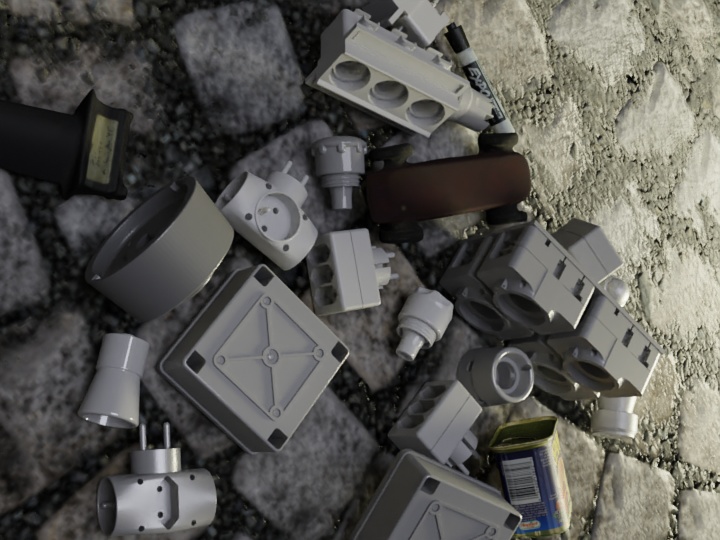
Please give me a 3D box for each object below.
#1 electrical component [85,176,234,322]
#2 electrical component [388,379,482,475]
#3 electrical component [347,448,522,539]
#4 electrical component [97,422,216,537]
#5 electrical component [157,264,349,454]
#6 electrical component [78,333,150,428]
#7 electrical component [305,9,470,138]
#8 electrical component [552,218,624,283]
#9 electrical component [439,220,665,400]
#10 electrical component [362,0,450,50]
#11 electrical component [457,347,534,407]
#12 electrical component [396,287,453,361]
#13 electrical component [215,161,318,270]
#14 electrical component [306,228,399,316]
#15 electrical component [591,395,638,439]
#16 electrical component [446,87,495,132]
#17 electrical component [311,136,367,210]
[{"bbox_3d":[-0.142,-0.010,0.792,0.060,0.108,0.108,48,60,-24],"label":"electrical component"},{"bbox_3d":[0.077,0.146,0.941,0.076,0.047,0.065,49,60,-17],"label":"electrical component"},{"bbox_3d":[0.059,0.219,0.888,0.109,0.056,0.108,28,94,-26],"label":"electrical component"},{"bbox_3d":[-0.151,0.152,0.793,0.077,0.043,0.079,2,81,-33],"label":"electrical component"},{"bbox_3d":[-0.082,0.070,0.844,0.108,0.056,0.108,46,61,-18],"label":"electrical component"},{"bbox_3d":[-0.178,0.079,0.791,0.044,0.044,0.065,21,66,-29],"label":"electrical component"},{"bbox_3d":[0.024,-0.175,0.950,0.121,0.079,0.063,21,49,-29],"label":"electrical component"},{"bbox_3d":[0.202,-0.007,1.043,0.077,0.066,0.047,-37,104,-2],"label":"electrical component"},{"bbox_3d":[0.173,0.046,0.985,0.186,0.105,0.060,42,62,-20],"label":"electrical component"},{"bbox_3d":[0.045,-0.235,0.988,0.063,0.042,0.081,48,61,-19],"label":"electrical component"},{"bbox_3d":[0.125,0.097,0.980,0.055,0.047,0.055,6,79,-32],"label":"electrical component"},{"bbox_3d":[0.052,0.050,0.944,0.043,0.043,0.062,40,64,-21],"label":"electrical component"},{"bbox_3d":[-0.068,-0.054,0.882,0.077,0.044,0.079,40,63,-21],"label":"electrical component"},{"bbox_3d":[0.000,0.000,0.915,0.077,0.047,0.065,-8,86,-34],"label":"electrical component"},{"bbox_3d":[0.251,0.136,1.057,0.045,0.045,0.055,16,74,-30],"label":"electrical component"},{"bbox_3d":[0.099,-0.154,1.012,0.046,0.040,0.040,21,71,-35],"label":"electrical component"},{"bbox_3d":[-0.017,-0.082,0.921,0.048,0.048,0.062,-3,90,-33],"label":"electrical component"}]
